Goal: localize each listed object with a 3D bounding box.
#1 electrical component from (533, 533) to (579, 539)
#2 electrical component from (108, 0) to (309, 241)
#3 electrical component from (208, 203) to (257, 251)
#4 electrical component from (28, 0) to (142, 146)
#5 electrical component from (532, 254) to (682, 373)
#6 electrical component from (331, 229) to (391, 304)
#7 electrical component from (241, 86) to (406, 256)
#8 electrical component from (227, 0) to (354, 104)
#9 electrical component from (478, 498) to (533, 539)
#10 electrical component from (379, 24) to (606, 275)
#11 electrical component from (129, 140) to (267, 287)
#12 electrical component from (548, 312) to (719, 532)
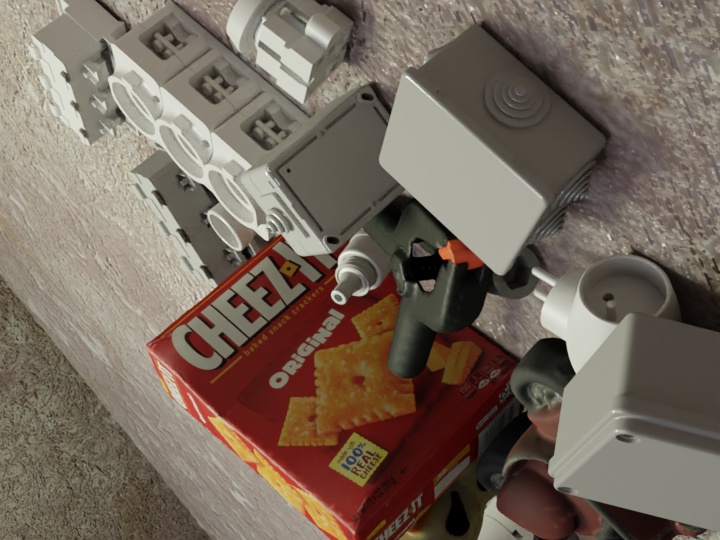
[{"bbox_3d":[0.151,0.202,0.813,0.043,0.043,0.062,22,146,51],"label":"electrical component"},{"bbox_3d":[-0.101,-0.100,0.746,0.150,0.062,0.089,42,159,17],"label":"electrical component"},{"bbox_3d":[-0.090,-0.044,0.849,0.040,0.046,0.040,41,159,20],"label":"electrical component"},{"bbox_3d":[-0.223,-0.160,0.883,0.079,0.063,0.121,42,159,15],"label":"electrical component"},{"bbox_3d":[0.120,0.024,0.550,0.079,0.043,0.077,34,156,33],"label":"electrical component"},{"bbox_3d":[0.000,0.000,0.720,0.035,0.061,0.035,19,136,20],"label":"electrical component"},{"bbox_3d":[-0.022,-0.052,0.624,0.061,0.096,0.061,53,161,-13],"label":"electrical component"},{"bbox_3d":[-0.039,-0.130,0.592,0.055,0.048,0.066,38,159,5],"label":"electrical component"},{"bbox_3d":[0.120,0.233,0.925,0.055,0.047,0.055,41,159,20],"label":"electrical component"},{"bbox_3d":[0.061,-0.057,0.514,0.100,0.048,0.099,44,160,11],"label":"electrical component"},{"bbox_3d":[-0.136,-0.049,0.908,0.079,0.063,0.121,21,147,51],"label":"electrical component"},{"bbox_3d":[0.154,0.074,0.490,0.109,0.056,0.108,14,154,0],"label":"electrical component"}]
